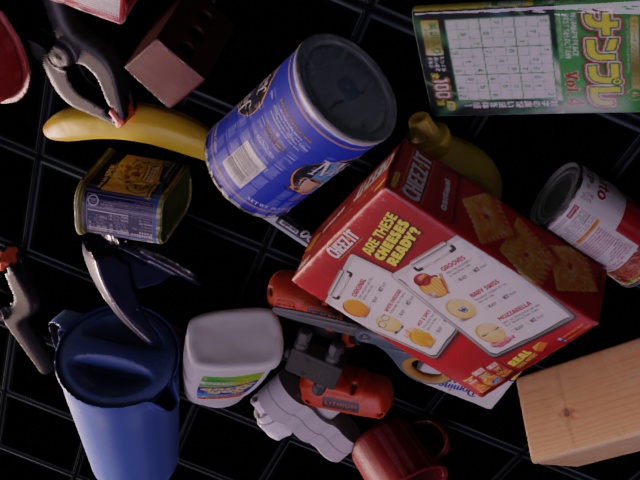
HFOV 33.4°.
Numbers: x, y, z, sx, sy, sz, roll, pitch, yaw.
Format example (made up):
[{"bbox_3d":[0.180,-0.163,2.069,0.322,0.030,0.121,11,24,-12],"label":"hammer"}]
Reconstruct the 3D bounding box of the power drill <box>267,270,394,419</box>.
[{"bbox_3d":[0.040,0.111,1.139,0.184,0.057,0.188,11,136,15],"label":"power drill"}]

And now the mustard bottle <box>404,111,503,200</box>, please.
[{"bbox_3d":[0.116,-0.035,0.946,0.096,0.058,0.191,-4,135,27],"label":"mustard bottle"}]

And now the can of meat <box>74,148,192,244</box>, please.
[{"bbox_3d":[-0.176,-0.041,1.021,0.084,0.102,0.057,9,121,8],"label":"can of meat"}]

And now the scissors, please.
[{"bbox_3d":[0.055,0.107,1.076,0.202,0.016,0.096,4,135,11],"label":"scissors"}]

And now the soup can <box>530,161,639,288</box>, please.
[{"bbox_3d":[0.240,-0.013,0.915,0.102,0.068,0.069,32,138,-12],"label":"soup can"}]

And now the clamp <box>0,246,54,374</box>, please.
[{"bbox_3d":[-0.376,0.083,1.283,0.164,0.036,0.210,28,138,-9],"label":"clamp"}]

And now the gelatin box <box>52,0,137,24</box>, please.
[{"bbox_3d":[-0.184,-0.217,0.855,0.089,0.073,0.030,19,140,0],"label":"gelatin box"}]

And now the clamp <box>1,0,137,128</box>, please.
[{"bbox_3d":[-0.219,-0.176,0.931,0.171,0.039,0.120,41,139,-12],"label":"clamp"}]

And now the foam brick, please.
[{"bbox_3d":[-0.116,-0.161,0.886,0.053,0.078,0.051,41,136,-22],"label":"foam brick"}]

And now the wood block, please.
[{"bbox_3d":[0.305,0.152,1.031,0.090,0.091,0.207,14,150,-43],"label":"wood block"}]

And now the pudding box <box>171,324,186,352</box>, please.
[{"bbox_3d":[-0.215,0.134,1.275,0.090,0.039,0.114,22,140,-4],"label":"pudding box"}]

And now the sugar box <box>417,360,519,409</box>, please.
[{"bbox_3d":[0.169,0.101,1.085,0.093,0.048,0.176,22,143,-3],"label":"sugar box"}]

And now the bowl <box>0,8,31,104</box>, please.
[{"bbox_3d":[-0.338,-0.172,0.949,0.162,0.055,0.162,24,145,18],"label":"bowl"}]

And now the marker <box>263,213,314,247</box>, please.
[{"bbox_3d":[-0.007,0.001,1.064,0.121,0.020,0.020,35,137,-17],"label":"marker"}]

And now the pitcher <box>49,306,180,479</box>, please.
[{"bbox_3d":[-0.229,0.187,1.224,0.145,0.149,0.243,-4,141,-7],"label":"pitcher"}]

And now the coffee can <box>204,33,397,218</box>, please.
[{"bbox_3d":[-0.018,-0.094,0.902,0.102,0.102,0.141,36,136,-19],"label":"coffee can"}]

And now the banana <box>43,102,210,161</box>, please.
[{"bbox_3d":[-0.173,-0.101,1.004,0.198,0.037,0.070,13,137,7],"label":"banana"}]

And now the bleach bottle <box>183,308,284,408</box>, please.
[{"bbox_3d":[-0.102,0.144,1.191,0.102,0.068,0.251,-3,160,-8],"label":"bleach bottle"}]

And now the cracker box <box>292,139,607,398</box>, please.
[{"bbox_3d":[0.110,0.030,0.921,0.213,0.072,0.164,32,139,-11],"label":"cracker box"}]

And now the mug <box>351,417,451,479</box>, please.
[{"bbox_3d":[0.098,0.254,1.239,0.117,0.081,0.093,-41,145,9],"label":"mug"}]
